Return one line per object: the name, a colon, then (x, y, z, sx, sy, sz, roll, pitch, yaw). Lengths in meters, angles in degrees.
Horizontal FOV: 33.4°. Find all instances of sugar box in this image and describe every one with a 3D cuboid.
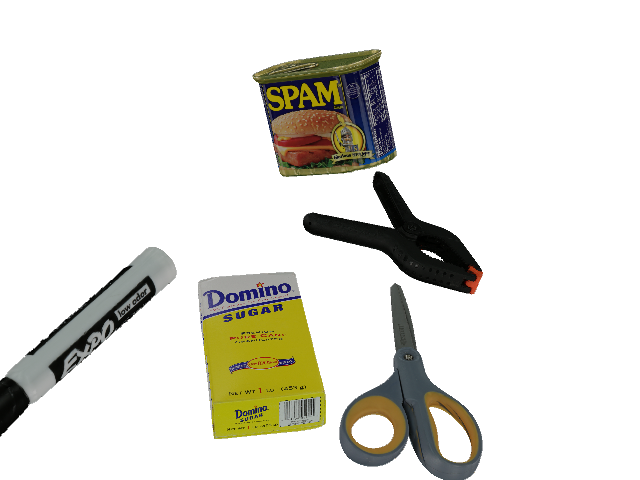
sugar box: (-0.055, 0.093, 0.923, 0.093, 0.048, 0.176, -4, 35, -9)

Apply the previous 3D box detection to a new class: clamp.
clamp: (0.093, 0.000, 1.256, 0.210, 0.036, 0.164, 38, 42, 26)

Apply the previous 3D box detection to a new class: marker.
marker: (-0.106, 0.044, 0.455, 0.020, 0.020, 0.121, 0, 34, 42)

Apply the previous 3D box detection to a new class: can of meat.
can of meat: (0.005, -0.098, 0.836, 0.102, 0.084, 0.057, -1, 21, 34)

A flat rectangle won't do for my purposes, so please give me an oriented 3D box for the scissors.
scissors: (0.042, 0.088, 0.710, 0.096, 0.016, 0.202, -5, 32, -16)
